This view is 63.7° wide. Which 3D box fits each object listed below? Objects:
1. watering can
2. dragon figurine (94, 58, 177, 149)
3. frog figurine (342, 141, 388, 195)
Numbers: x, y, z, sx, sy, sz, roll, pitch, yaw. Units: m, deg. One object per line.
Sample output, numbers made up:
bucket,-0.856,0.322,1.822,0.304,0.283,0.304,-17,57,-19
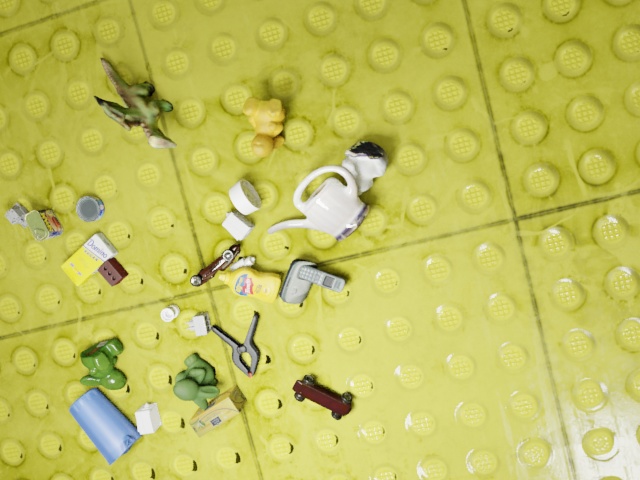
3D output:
watering can,0.005,-0.080,1.586,0.223,0.106,0.342,39,122,-8
dragon figurine,-0.585,-0.416,1.568,0.410,0.245,0.121,42,106,0
frog figurine,0.136,-0.215,1.570,0.137,0.126,0.155,-1,133,0
